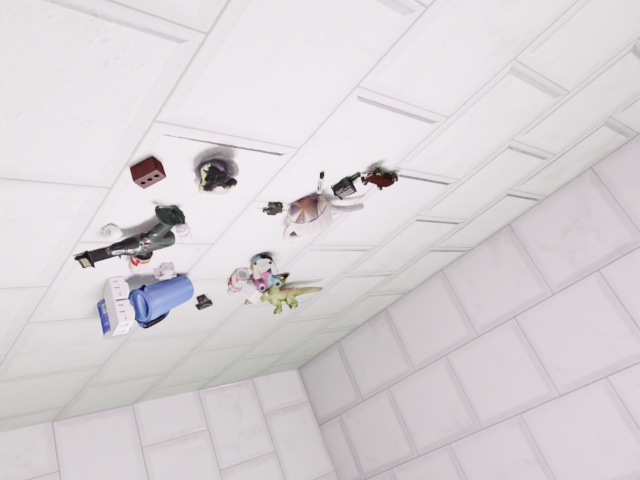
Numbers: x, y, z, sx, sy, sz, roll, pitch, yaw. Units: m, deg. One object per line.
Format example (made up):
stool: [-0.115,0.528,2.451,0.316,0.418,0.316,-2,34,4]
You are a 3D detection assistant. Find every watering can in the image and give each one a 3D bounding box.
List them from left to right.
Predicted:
watering can: [0.006,-0.100,1.992,0.348,0.106,0.220,-28,155,-3]

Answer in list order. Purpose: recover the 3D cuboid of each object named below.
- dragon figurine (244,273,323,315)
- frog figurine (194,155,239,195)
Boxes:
dragon figurine: [-0.179,0.248,2.559,0.412,0.124,0.237,-20,148,-13]
frog figurine: [-0.305,-0.194,1.542,0.137,0.122,0.161,-34,-169,2]
